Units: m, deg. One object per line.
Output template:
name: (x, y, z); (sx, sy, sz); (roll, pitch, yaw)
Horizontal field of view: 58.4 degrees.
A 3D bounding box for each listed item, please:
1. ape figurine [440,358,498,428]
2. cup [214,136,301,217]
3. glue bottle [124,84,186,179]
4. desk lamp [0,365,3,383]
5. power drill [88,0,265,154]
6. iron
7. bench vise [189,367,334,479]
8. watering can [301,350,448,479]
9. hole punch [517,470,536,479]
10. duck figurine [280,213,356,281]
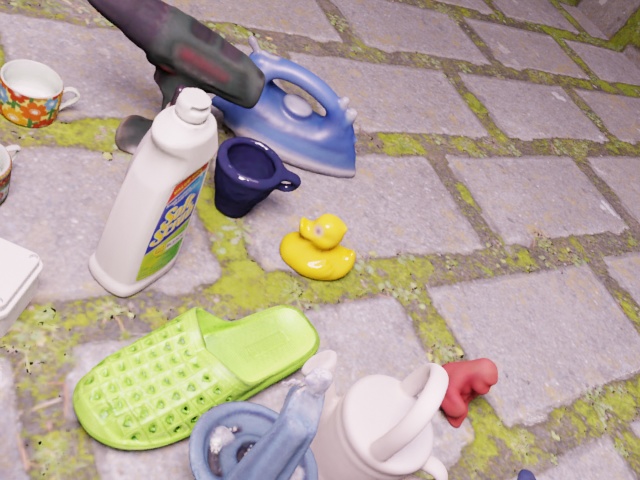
ape figurine: (0.188, 0.181, 0.723); (0.078, 0.092, 0.076); (-6, 56, -35)
cup: (-0.093, -0.073, 0.774); (0.118, 0.095, 0.091); (16, 46, -19)
glue bottle: (-0.188, -0.119, 0.699); (0.037, 0.173, 0.078); (46, 44, 12)
desk lamp: (-0.321, 0.134, 0.360); (0.204, 0.213, 0.118); (16, 46, -19)
power drill: (-0.197, -0.201, 0.740); (0.230, 0.208, 0.075); (17, 45, -18)
iron: (-0.029, -0.206, 0.898); (0.258, 0.141, 0.118); (26, 43, -10)
bench vise: (-0.048, 0.207, 0.459); (0.122, 0.219, 0.207); (17, 45, -18)
watering can: (0.054, 0.182, 0.564); (0.173, 0.194, 0.101); (24, 44, -11)
hole punch: (0.220, 0.321, 0.618); (0.101, 0.091, 0.109); (41, 43, 7)
duck figurine: (0.007, 0.003, 0.775); (0.105, 0.086, 0.077); (21, 44, -14)
